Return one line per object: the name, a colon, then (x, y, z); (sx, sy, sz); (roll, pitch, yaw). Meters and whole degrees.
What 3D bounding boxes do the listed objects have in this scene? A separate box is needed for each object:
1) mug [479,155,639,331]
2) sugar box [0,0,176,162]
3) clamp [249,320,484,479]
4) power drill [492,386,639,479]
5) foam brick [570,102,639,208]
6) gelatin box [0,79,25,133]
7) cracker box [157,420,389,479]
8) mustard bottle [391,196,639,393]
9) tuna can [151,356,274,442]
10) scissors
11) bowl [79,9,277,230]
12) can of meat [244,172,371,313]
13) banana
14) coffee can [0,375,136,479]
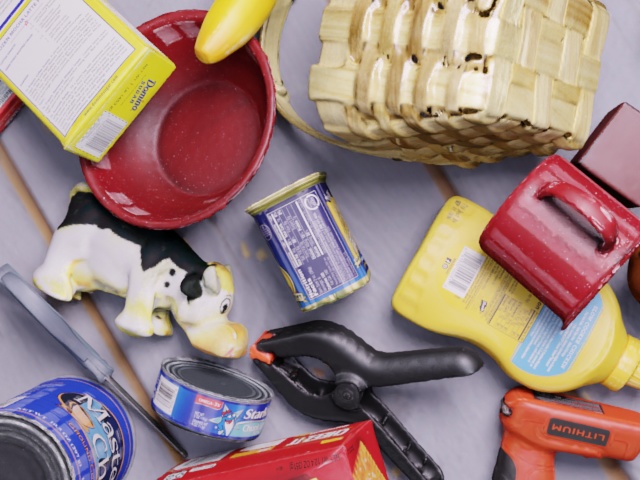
mug: (0.159, -0.005, 0.689); (0.081, 0.117, 0.093); (42, 81, 13)
sugar box: (-0.194, -0.146, 0.773); (0.093, 0.048, 0.176); (-49, 63, 6)
clamp: (0.030, 0.116, 0.782); (0.172, 0.039, 0.120); (13, 109, 21)
power drill: (0.180, 0.210, 0.767); (0.184, 0.057, 0.188); (13, 94, 6)
foam brick: (0.211, -0.058, 0.740); (0.051, 0.078, 0.053); (37, 96, 5)
gelatin box: (-0.279, -0.113, 0.820); (0.089, 0.030, 0.073); (41, 95, 3)
cracker box: (-0.015, 0.253, 0.767); (0.164, 0.072, 0.214); (-16, 91, 23)
mustard bottle: (0.154, 0.053, 0.762); (0.191, 0.058, 0.096); (29, 88, 4)
tuna can: (-0.079, 0.116, 0.779); (0.086, 0.086, 0.034); (18, 96, 5)
scissors: (-0.171, 0.088, 0.790); (0.202, 0.096, 0.016); (43, 77, 6)
bowl: (-0.094, -0.081, 0.772); (0.162, 0.055, 0.162); (-5, 77, 22)
can of meat: (-0.005, 0.001, 0.758); (0.057, 0.102, 0.084); (-27, 91, 5)
banana: (-0.053, -0.205, 0.753); (0.070, 0.037, 0.198); (-10, 59, 10)
coffee can: (-0.201, 0.160, 0.768); (0.103, 0.140, 0.103); (0, 93, 6)
